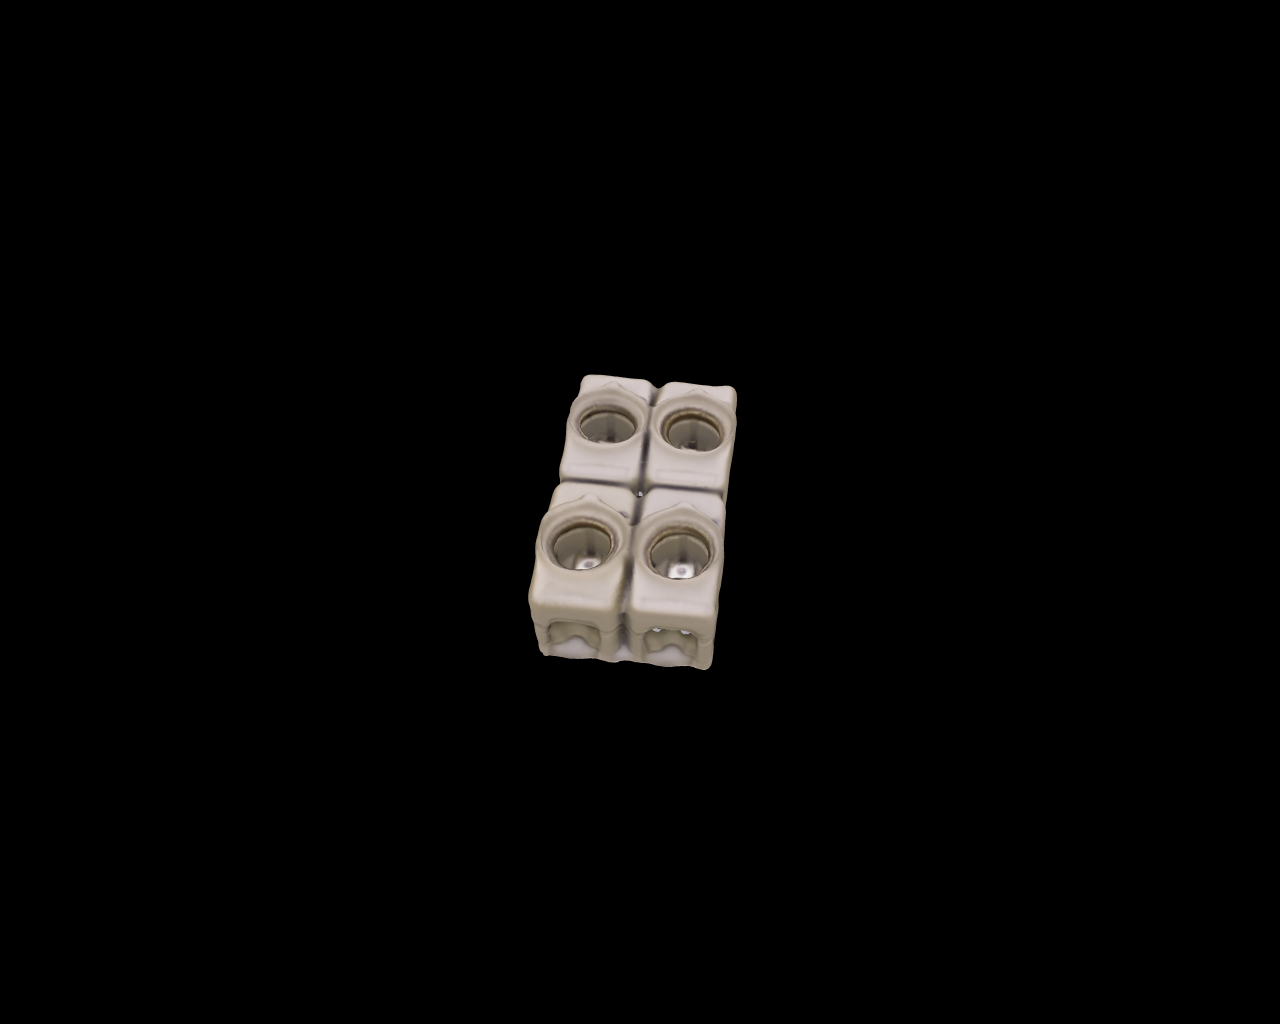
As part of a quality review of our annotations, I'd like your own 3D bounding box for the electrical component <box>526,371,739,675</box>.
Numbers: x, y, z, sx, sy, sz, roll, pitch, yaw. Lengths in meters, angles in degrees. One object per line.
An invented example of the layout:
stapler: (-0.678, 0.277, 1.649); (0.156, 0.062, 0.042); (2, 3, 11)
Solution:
electrical component: (0.001, -0.003, 0.650); (0.105, 0.186, 0.060); (5, -39, 5)
